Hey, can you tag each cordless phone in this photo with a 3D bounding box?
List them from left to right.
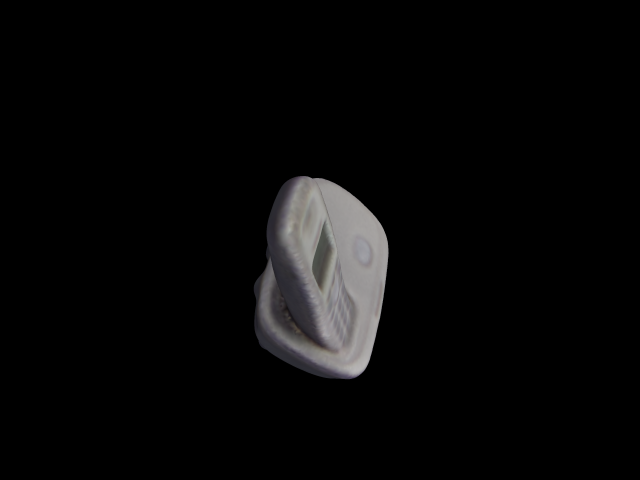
[{"bbox_3d":[0.004,0.001,0.400,0.094,0.185,0.147,8,56,6],"label":"cordless phone"}]
